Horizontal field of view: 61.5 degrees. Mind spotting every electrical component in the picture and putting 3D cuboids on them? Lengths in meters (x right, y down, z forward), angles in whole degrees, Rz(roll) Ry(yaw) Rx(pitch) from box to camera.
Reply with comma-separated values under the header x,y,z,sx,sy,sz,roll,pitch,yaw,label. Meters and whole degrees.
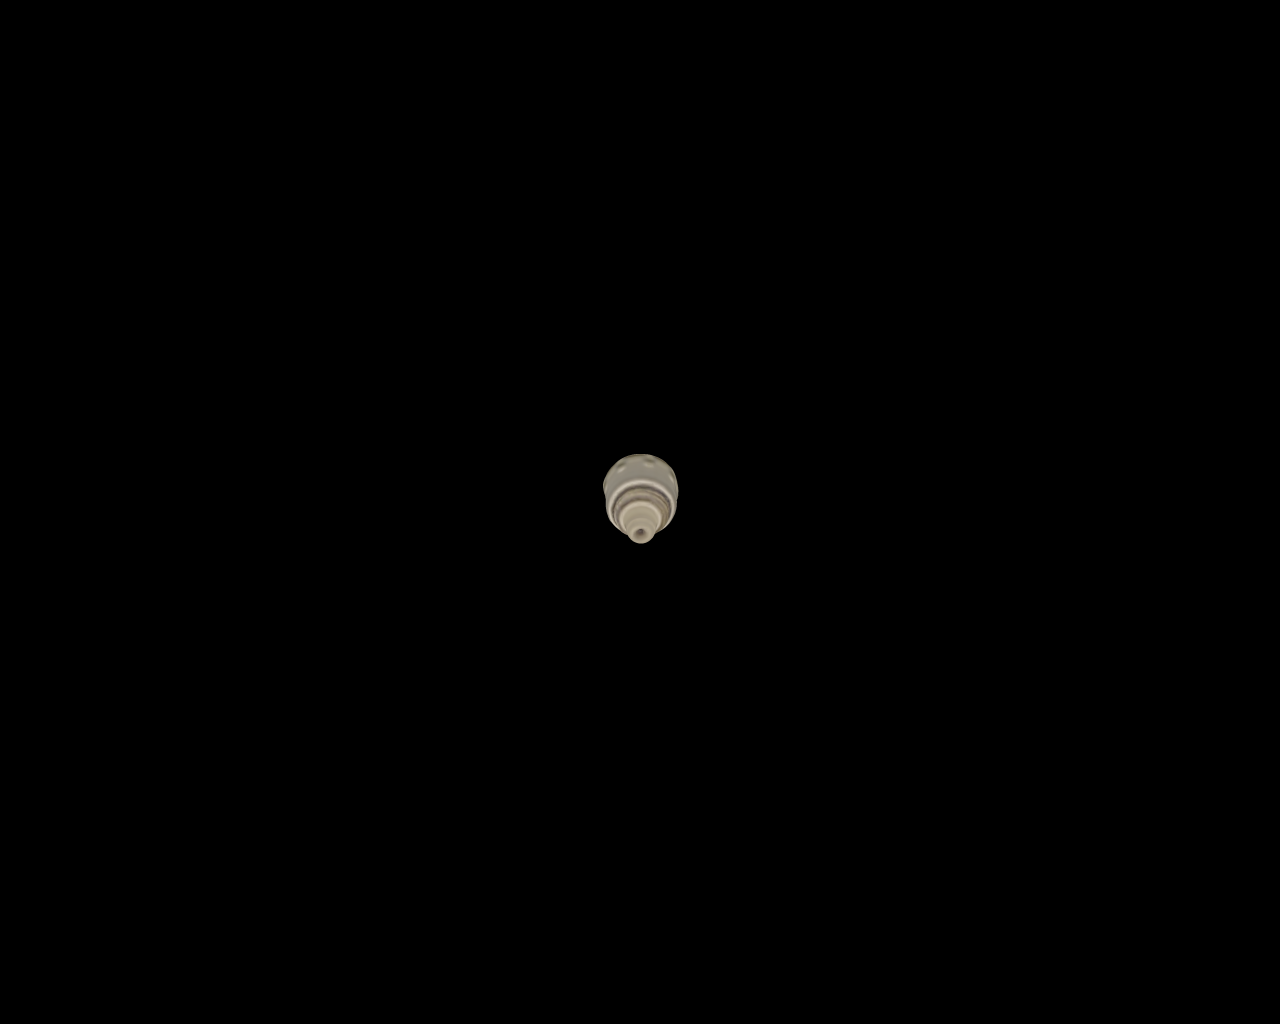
x,y,z,sx,sy,sz,roll,pitch,yaw,label
0.001,-0.003,0.650,0.048,0.048,0.062,0,32,0,electrical component
